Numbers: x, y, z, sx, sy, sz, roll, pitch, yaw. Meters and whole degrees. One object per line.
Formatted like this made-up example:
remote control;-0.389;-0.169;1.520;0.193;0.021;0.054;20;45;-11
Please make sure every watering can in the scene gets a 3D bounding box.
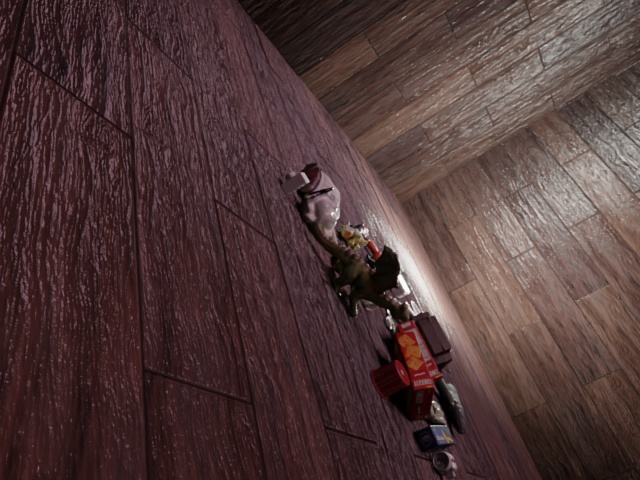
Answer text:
watering can;0.008;-0.144;1.900;0.221;0.103;0.356;46;29;-35

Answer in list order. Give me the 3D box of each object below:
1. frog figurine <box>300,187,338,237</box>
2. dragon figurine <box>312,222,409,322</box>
frog figurine;0.005;-0.089;1.763;0.139;0.122;0.158;-26;103;-42
dragon figurine;0.147;0.089;1.600;0.410;0.240;0.124;61;34;-2
